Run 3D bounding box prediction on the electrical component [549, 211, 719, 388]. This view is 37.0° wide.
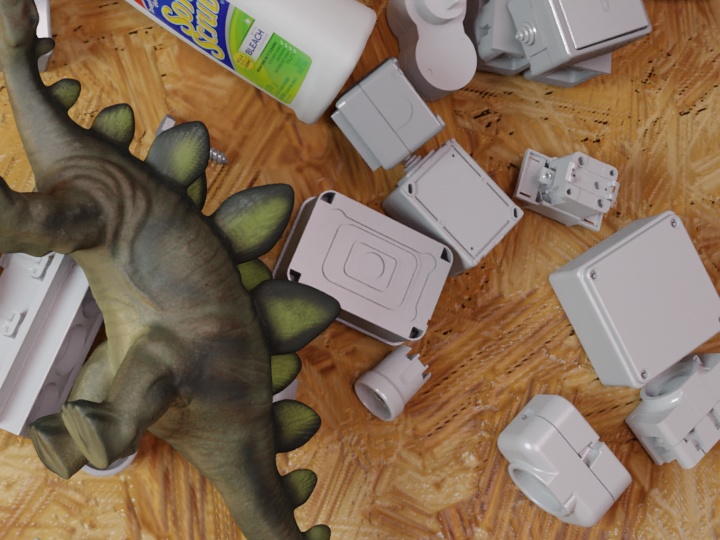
[{"bbox_3d":[0.228,0.024,0.876,0.109,0.056,0.108,-30,96,-21],"label":"electrical component"}]

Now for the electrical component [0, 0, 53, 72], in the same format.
[{"bbox_3d":[-0.247,-0.169,0.713,0.077,0.047,0.065,-3,86,-21],"label":"electrical component"}]

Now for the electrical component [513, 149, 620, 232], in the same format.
[{"bbox_3d":[0.169,-0.066,0.858,0.081,0.064,0.042,20,77,-18],"label":"electrical component"}]

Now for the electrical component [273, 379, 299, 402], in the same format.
[{"bbox_3d":[-0.065,0.097,0.764,0.040,0.040,0.046,19,73,-19],"label":"electrical component"}]

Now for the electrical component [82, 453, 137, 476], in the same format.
[{"bbox_3d":[-0.173,0.112,0.711,0.045,0.055,0.045,2,84,-21],"label":"electrical component"}]

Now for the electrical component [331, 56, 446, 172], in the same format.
[{"bbox_3d":[0.019,-0.115,0.796,0.061,0.096,0.061,-37,100,8],"label":"electrical component"}]

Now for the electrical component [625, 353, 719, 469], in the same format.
[{"bbox_3d":[0.270,0.112,0.888,0.089,0.050,0.055,-40,100,-20],"label":"electrical component"}]

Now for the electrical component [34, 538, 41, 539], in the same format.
[{"bbox_3d":[-0.200,0.213,0.697,0.077,0.043,0.079,-30,96,-21],"label":"electrical component"}]

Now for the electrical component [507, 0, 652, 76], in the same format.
[{"bbox_3d":[0.160,-0.188,0.801,0.096,0.061,0.061,-21,93,-22],"label":"electrical component"}]

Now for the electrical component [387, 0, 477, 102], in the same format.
[{"bbox_3d":[0.057,-0.204,0.822,0.052,0.074,0.138,-11,89,-22],"label":"electrical component"}]

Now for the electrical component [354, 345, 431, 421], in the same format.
[{"bbox_3d":[0.025,0.083,0.801,0.046,0.040,0.040,-42,100,-26],"label":"electrical component"}]

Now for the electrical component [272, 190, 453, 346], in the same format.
[{"bbox_3d":[0.000,0.000,0.786,0.113,0.057,0.078,26,77,-14],"label":"electrical component"}]

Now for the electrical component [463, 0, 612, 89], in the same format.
[{"bbox_3d":[0.145,-0.250,0.868,0.105,0.060,0.186,7,82,-21],"label":"electrical component"}]

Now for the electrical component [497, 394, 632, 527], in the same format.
[{"bbox_3d":[0.156,0.151,0.837,0.059,0.054,0.095,-44,101,-19],"label":"electrical component"}]

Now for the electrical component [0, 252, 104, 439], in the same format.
[{"bbox_3d":[-0.212,0.042,0.694,0.063,0.078,0.121,19,76,12],"label":"electrical component"}]

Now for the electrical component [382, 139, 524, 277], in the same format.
[{"bbox_3d":[0.064,-0.050,0.820,0.096,0.061,0.062,46,71,-3],"label":"electrical component"}]
